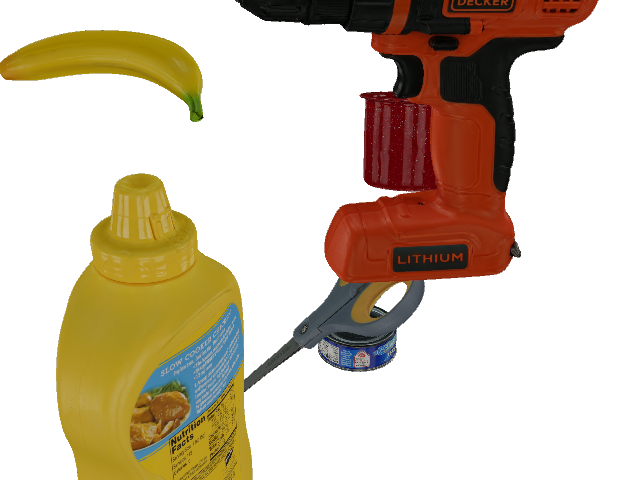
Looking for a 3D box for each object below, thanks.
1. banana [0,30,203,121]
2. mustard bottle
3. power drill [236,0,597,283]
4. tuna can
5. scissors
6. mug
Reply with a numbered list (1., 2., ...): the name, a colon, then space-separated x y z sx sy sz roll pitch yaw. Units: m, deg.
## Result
1. banana: -0.178 -0.151 0.909 0.198 0.069 0.037 13 -40 18
2. mustard bottle: -0.068 0.062 0.447 0.058 0.192 0.096 16 33 26
3. power drill: 0.044 -0.069 0.555 0.184 0.188 0.057 -2 32 -9
4. tuna can: 0.040 0.103 1.152 0.086 0.034 0.086 0 29 0
5. scissors: 0.002 0.066 0.709 0.016 0.202 0.096 35 13 -27
6. mug: 0.091 -0.089 0.956 0.117 0.081 0.093 6 13 22
